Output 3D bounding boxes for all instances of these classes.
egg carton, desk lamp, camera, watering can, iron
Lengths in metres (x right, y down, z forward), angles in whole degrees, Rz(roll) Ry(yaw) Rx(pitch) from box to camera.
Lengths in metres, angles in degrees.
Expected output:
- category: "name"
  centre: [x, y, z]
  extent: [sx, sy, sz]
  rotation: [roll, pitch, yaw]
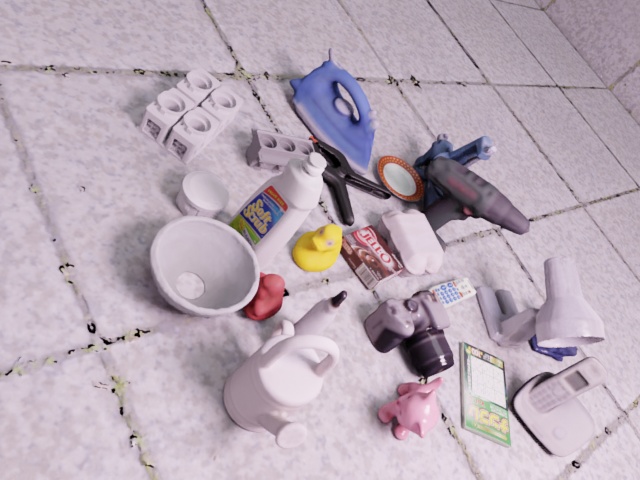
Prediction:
- category: "egg carton"
  centre: [0.183, 0.006, 1.158]
  extent: [0.107, 0.069, 0.150]
  rotation: [-5, 61, -39]
- category: "desk lamp"
  centre: [0.435, 0.140, 1.134]
  extent: [0.118, 0.213, 0.203]
  rotation: [11, 52, -30]
- category: "camera"
  centre: [0.175, 0.166, 1.003]
  extent: [0.144, 0.100, 0.136]
  rotation: [-3, 59, -38]
- category: "watering can"
  centre: [-0.043, 0.184, 0.758]
  extent: [0.101, 0.193, 0.172]
  rotation: [-3, 59, -38]
- category: "iron"
  centre: [0.056, -0.280, 1.236]
  extent: [0.119, 0.141, 0.258]
  rotation: [-27, 76, -46]

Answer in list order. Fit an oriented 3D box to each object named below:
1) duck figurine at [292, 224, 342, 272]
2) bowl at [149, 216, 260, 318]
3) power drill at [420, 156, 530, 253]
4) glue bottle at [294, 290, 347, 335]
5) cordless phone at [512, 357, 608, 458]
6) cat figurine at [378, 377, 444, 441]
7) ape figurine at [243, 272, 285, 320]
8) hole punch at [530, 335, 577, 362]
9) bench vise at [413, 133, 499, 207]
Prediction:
- category: "duck figurine"
  centre: [0.009, 0.004, 1.019]
  extent: [0.105, 0.086, 0.077]
  rotation: [-26, 75, -45]
- category: "bowl"
  centre: [-0.179, 0.050, 0.851]
  extent: [0.168, 0.074, 0.167]
  rotation: [20, 48, -23]
- category: "power drill"
  centre: [0.281, -0.052, 1.175]
  extent: [0.229, 0.208, 0.076]
  rotation: [46, 43, 3]
- category: "glue bottle"
  centre: [-0.007, 0.120, 0.852]
  extent: [0.037, 0.173, 0.078]
  rotation: [42, 43, -1]
- category: "cordless phone"
  centre: [0.463, 0.301, 1.049]
  extent: [0.147, 0.184, 0.094]
  rotation: [49, 43, 6]
- category: "cat figurine"
  centre: [0.157, 0.261, 0.902]
  extent: [0.067, 0.117, 0.128]
  rotation: [48, 43, 6]
- category: "ape figurine"
  centre: [-0.085, 0.081, 0.884]
  extent: [0.076, 0.092, 0.078]
  rotation: [28, 45, -15]
- category: "hole punch"
  centre: [0.517, 0.194, 1.242]
  extent: [0.101, 0.091, 0.108]
  rotation: [22, 47, -21]
- category: "bench vise"
  centre: [0.292, -0.178, 1.274]
  extent: [0.122, 0.219, 0.207]
  rotation: [4, 55, -34]
